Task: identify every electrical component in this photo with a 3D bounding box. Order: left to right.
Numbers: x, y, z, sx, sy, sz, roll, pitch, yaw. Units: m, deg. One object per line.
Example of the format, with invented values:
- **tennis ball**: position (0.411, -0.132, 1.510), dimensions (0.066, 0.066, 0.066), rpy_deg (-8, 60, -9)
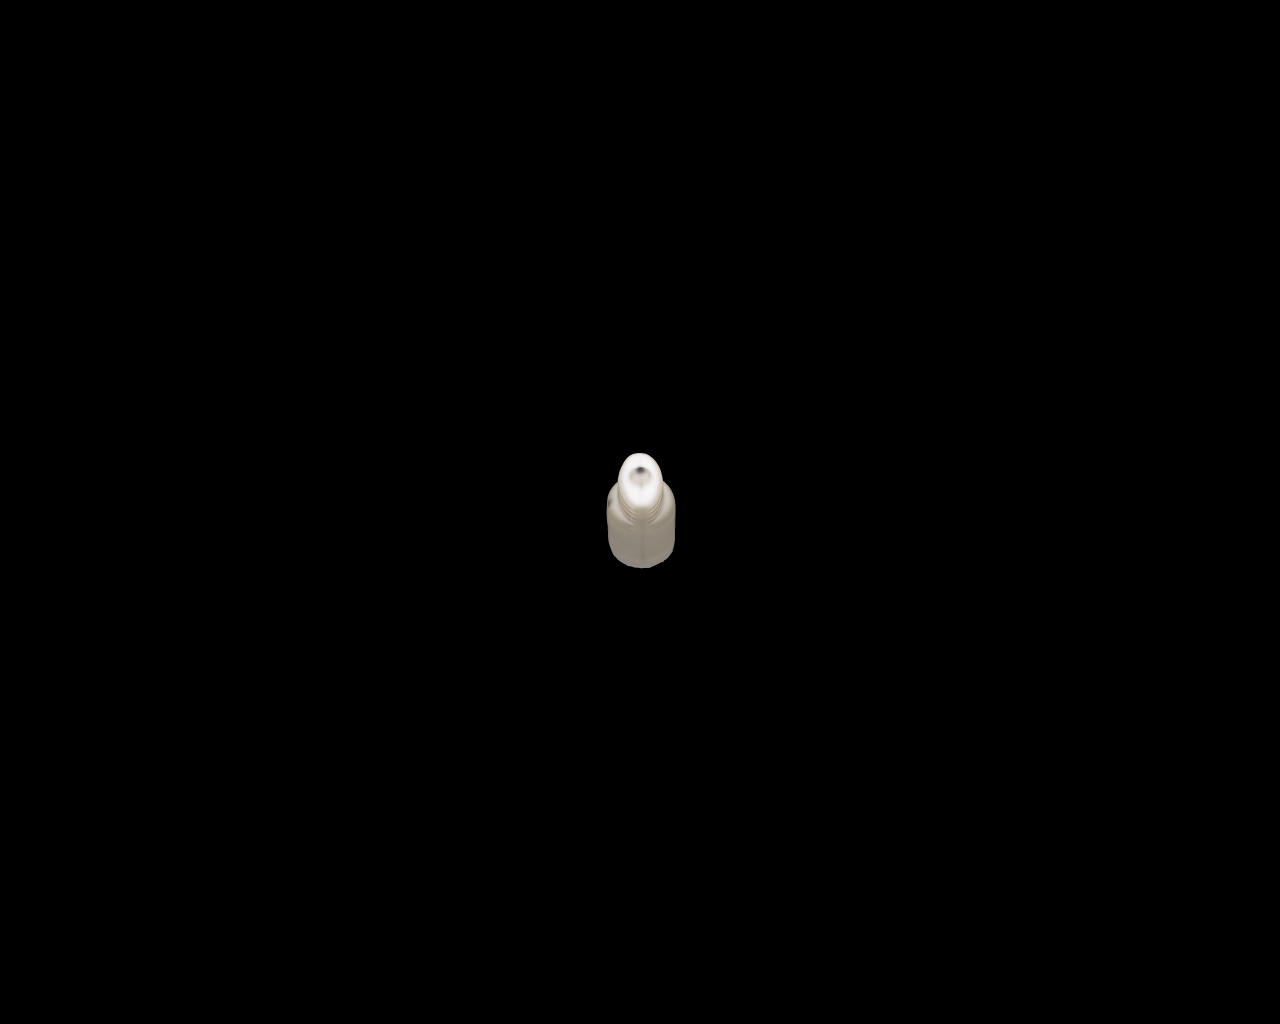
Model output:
- **electrical component**: position (0.001, -0.003, 0.650), dimensions (0.043, 0.043, 0.080), rpy_deg (0, -34, 0)
